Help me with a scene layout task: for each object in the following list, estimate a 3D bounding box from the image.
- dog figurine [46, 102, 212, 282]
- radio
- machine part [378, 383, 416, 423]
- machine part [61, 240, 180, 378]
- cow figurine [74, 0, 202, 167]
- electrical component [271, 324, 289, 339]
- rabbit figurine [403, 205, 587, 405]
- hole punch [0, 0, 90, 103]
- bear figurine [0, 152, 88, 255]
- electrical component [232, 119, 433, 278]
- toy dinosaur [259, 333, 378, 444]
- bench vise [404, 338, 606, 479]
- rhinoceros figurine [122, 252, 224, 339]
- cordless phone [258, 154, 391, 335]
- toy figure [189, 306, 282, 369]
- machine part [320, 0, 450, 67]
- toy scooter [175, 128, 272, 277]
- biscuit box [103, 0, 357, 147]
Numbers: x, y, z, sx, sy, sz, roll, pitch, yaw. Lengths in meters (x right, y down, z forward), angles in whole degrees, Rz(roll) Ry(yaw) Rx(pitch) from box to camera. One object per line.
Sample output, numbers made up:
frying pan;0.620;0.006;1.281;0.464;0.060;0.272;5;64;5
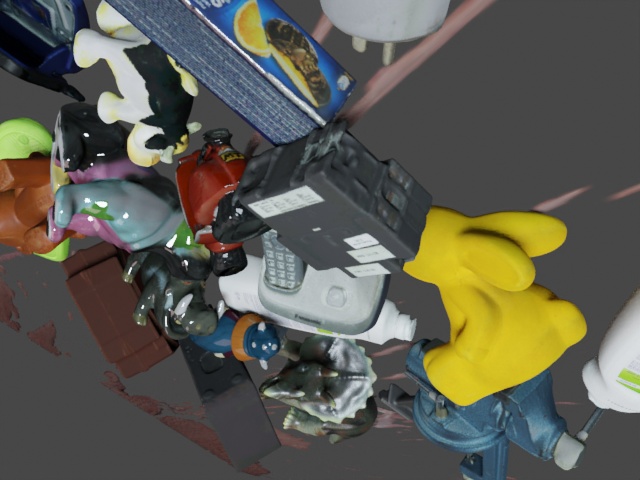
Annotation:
dog figurine;-0.192;-0.050;0.620;0.219;0.191;0.108;7;158;-33
radio;-0.142;0.201;0.776;0.230;0.073;0.130;42;154;53
machine part;0.152;0.254;0.825;0.084;0.039;0.139;47;147;-12
machine part;-0.299;0.101;0.835;0.201;0.087;0.201;62;172;-1
cow figurine;-0.150;-0.128;0.499;0.098;0.068;0.167;17;148;10
electrical component;-0.077;0.132;0.807;0.047;0.075;0.119;40;145;-15
rabbit figurine;0.129;0.039;0.465;0.173;0.122;0.162;50;145;3
hole punch;-0.272;-0.202;0.488;0.142;0.092;0.116;33;180;-10
bear figurine;-0.379;-0.035;0.678;0.196;0.132;0.120;-16;104;25
electrical component;0.016;-0.022;0.419;0.115;0.058;0.134;-8;142;47
toy dinosaur;0.026;0.263;0.880;0.192;0.131;0.404;8;149;33
bench vise;0.202;0.225;0.642;0.224;0.129;0.240;17;130;35
rhinoceros figurine;-0.189;0.062;0.703;0.073;0.112;0.191;26;-165;-46
cordless phone;-0.001;-0.001;0.557;0.147;0.089;0.184;12;126;28
toy figure;-0.105;0.121;0.693;0.155;0.058;0.064;4;123;36
machine part;0.039;-0.183;0.245;0.079;0.079;0.243;23;148;12
toy scooter;-0.099;-0.049;0.525;0.184;0.075;0.135;129;125;-63
biscuit box;-0.070;-0.154;0.396;0.202;0.059;0.063;39;149;-16
